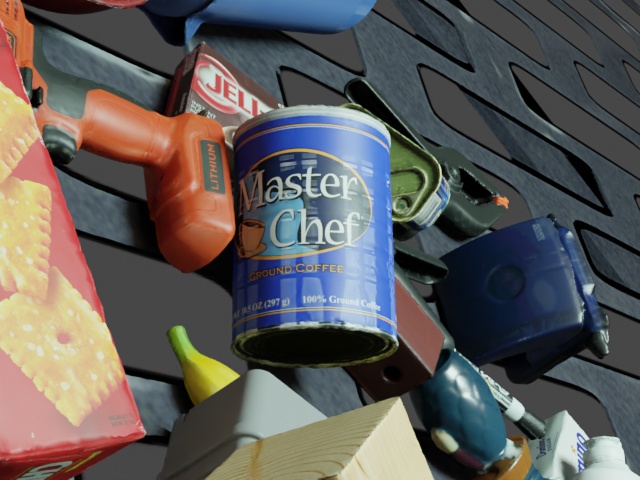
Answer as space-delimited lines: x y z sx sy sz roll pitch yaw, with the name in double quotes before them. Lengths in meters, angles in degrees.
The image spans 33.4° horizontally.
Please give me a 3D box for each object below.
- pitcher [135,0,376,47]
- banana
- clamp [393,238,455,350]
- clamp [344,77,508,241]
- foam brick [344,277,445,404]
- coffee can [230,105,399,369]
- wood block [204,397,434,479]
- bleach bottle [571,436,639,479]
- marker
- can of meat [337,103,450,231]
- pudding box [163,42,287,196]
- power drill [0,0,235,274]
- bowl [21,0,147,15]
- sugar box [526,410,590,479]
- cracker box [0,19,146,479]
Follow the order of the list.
"pitcher" -0.045 -0.239 0.846 0.145 0.149 0.242 57 27 14
"banana" -0.011 0.117 0.645 0.197 0.037 0.069 36 35 -30
"clamp" 0.044 0.009 0.829 0.171 0.039 0.120 46 19 -12
"clamp" 0.103 -0.062 0.978 0.209 0.036 0.164 11 54 -50
"foam brick" 0.043 0.066 0.755 0.078 0.053 0.051 49 31 -10
"coffee can" -0.004 0.001 0.668 0.102 0.103 0.140 20 62 -45
"wood block" 0.023 0.188 0.461 0.206 0.090 0.090 67 23 -3
"bleach bottle" 0.223 0.267 0.761 0.102 0.068 0.251 25 52 -37
"marker" 0.135 0.121 0.851 0.121 0.020 0.020 39 33 -12
"can of meat" 0.050 -0.053 0.832 0.102 0.057 0.084 37 2 16
"pudding box" -0.058 -0.077 0.765 0.113 0.039 0.090 38 35 -27
"power drill" -0.135 -0.048 0.609 0.187 0.057 0.184 28 40 -39
"bowl" -0.183 -0.204 0.696 0.162 0.055 0.162 35 36 -31
"sugar box" 0.232 0.234 0.867 0.176 0.048 0.093 51 31 -9
"cracker box" -0.170 0.010 0.399 0.072 0.164 0.214 5 57 -54
